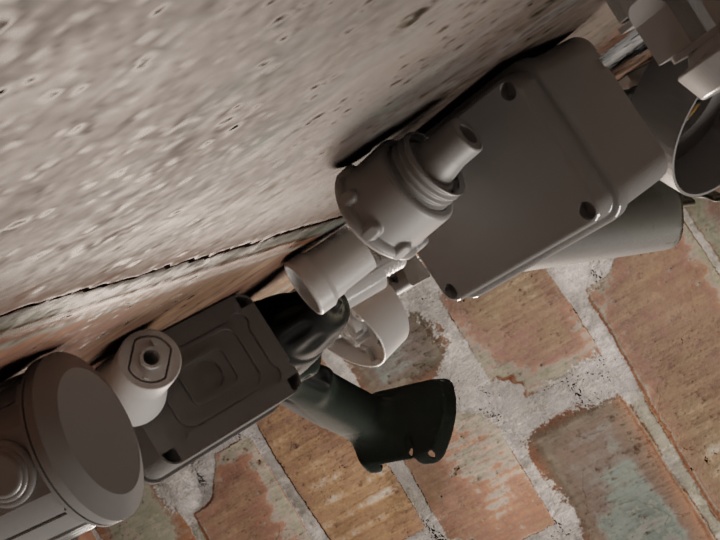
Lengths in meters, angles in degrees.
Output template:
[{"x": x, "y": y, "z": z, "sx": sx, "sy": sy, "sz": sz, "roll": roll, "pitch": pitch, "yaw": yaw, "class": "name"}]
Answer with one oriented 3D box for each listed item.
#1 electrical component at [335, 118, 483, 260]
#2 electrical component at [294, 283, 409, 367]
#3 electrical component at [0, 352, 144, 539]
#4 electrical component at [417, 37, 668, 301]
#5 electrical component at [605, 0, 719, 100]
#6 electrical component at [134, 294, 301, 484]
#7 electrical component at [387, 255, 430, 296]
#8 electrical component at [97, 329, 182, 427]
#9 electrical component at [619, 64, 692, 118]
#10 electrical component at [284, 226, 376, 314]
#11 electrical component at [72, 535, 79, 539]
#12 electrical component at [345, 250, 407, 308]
[{"x": 0.023, "y": -0.038, "z": 0.450, "sx": 0.062, "sy": 0.048, "sz": 0.048, "roll": -41, "pitch": 173, "yaw": 30, "class": "electrical component"}, {"x": -0.007, "y": 0.042, "z": 0.962, "sx": 0.064, "sy": 0.099, "sz": 0.099, "roll": -37, "pitch": 180, "yaw": -29, "class": "electrical component"}, {"x": -0.137, "y": 0.081, "z": 0.479, "sx": 0.051, "sy": 0.080, "sz": 0.080, "roll": -26, "pitch": 178, "yaw": 12, "class": "electrical component"}, {"x": 0.070, "y": -0.043, "z": 0.491, "sx": 0.057, "sy": 0.078, "sz": 0.113, "roll": -32, "pitch": 178, "yaw": -40, "class": "electrical component"}, {"x": 0.123, "y": -0.095, "z": 0.361, "sx": 0.058, "sy": 0.057, "sz": 0.078, "roll": -29, "pitch": 176, "yaw": -30, "class": "electrical component"}, {"x": -0.106, "y": 0.075, "z": 0.684, "sx": 0.113, "sy": 0.078, "sz": 0.057, "roll": -29, "pitch": 173, "yaw": -36, "class": "electrical component"}, {"x": 0.026, "y": 0.004, "z": 1.063, "sx": 0.056, "sy": 0.050, "sz": 0.089, "roll": -32, "pitch": 177, "yaw": 17, "class": "electrical component"}, {"x": -0.123, "y": 0.059, "z": 0.602, "sx": 0.044, "sy": 0.044, "sz": 0.065, "roll": -29, "pitch": 172, "yaw": -31, "class": "electrical component"}, {"x": 0.258, "y": -0.141, "z": 0.886, "sx": 0.150, "sy": 0.061, "sz": 0.089, "roll": -29, "pitch": 176, "yaw": -29, "class": "electrical component"}, {"x": -0.018, "y": -0.001, "z": 0.678, "sx": 0.046, "sy": 0.040, "sz": 0.040, "roll": -36, "pitch": 178, "yaw": -14, "class": "electrical component"}, {"x": -0.220, "y": 0.151, "z": 0.626, "sx": 0.100, "sy": 0.099, "sz": 0.048, "roll": -31, "pitch": 164, "yaw": 10, "class": "electrical component"}, {"x": 0.000, "y": 0.000, "z": 0.817, "sx": 0.081, "sy": 0.043, "sz": 0.043, "roll": -30, "pitch": 177, "yaw": -21, "class": "electrical component"}]
